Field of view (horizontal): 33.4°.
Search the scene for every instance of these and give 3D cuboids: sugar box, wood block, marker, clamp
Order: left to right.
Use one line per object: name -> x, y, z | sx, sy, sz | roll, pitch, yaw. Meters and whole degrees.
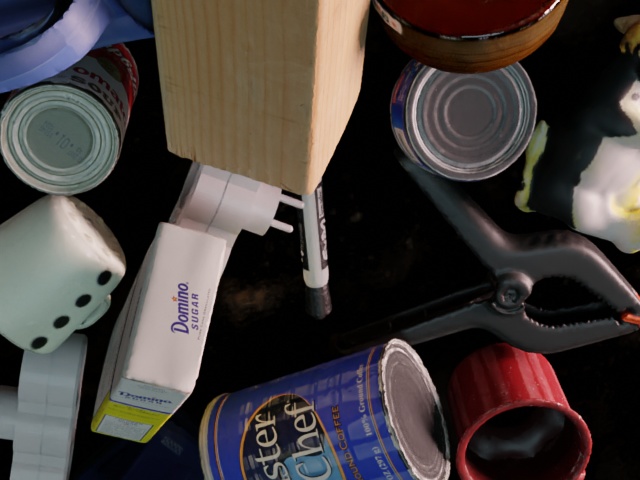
sugar box -> -0.101, 0.063, 0.649 | 0.048, 0.093, 0.176 | 16, 158, -14
wood block -> -0.026, -0.127, 0.532 | 0.091, 0.090, 0.206 | 18, 147, 9
marker -> -0.005, 0.001, 0.713 | 0.020, 0.020, 0.121 | -5, 119, -1
clamp -> 0.124, 0.020, 0.723 | 0.210, 0.036, 0.165 | 6, 119, -3

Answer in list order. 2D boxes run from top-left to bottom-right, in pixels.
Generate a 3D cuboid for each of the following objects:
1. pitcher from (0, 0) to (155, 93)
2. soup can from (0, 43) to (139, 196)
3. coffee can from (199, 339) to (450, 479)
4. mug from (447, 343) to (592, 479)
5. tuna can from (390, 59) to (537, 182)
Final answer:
pitcher -> -0.207, -0.131, 0.549 | 0.243, 0.149, 0.145 | -15, 96, 12
soup can -> -0.143, -0.077, 0.614 | 0.068, 0.102, 0.068 | -1, 118, -3
coffee can -> 0.004, 0.136, 0.725 | 0.140, 0.102, 0.102 | -21, 119, 22
mug -> 0.145, 0.133, 0.760 | 0.117, 0.081, 0.093 | 34, 111, -20
tuna can -> 0.088, -0.079, 0.653 | 0.086, 0.034, 0.086 | -2, 102, -9
